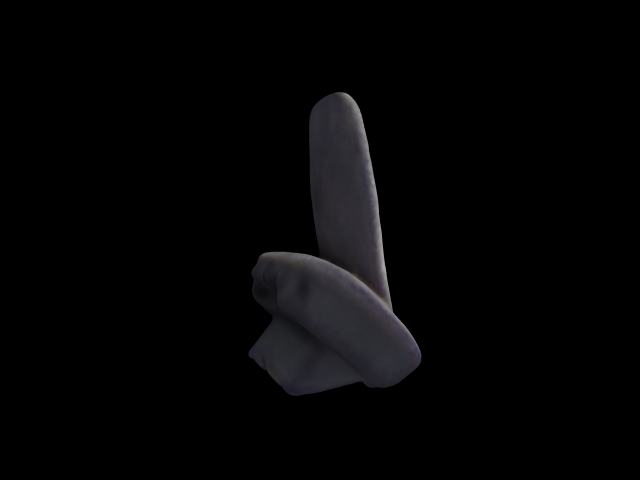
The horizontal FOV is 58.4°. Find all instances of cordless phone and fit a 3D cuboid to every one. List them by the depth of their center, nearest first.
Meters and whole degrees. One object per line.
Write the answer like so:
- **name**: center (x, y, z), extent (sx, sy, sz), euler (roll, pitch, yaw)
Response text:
- **cordless phone**: center (0.004, 0.001, 0.400), extent (0.094, 0.185, 0.147), euler (0, 0, -25)
